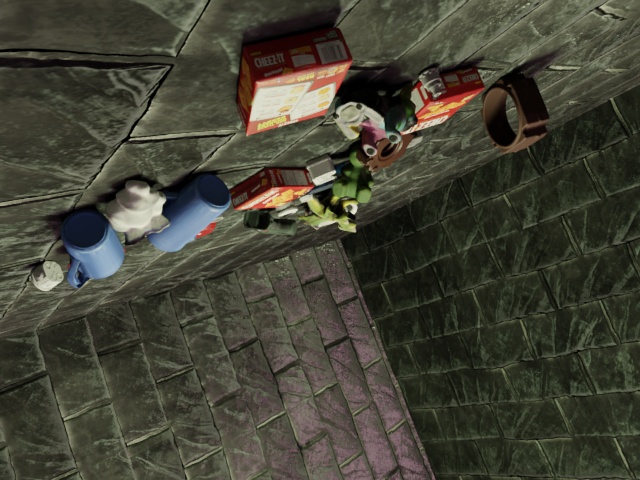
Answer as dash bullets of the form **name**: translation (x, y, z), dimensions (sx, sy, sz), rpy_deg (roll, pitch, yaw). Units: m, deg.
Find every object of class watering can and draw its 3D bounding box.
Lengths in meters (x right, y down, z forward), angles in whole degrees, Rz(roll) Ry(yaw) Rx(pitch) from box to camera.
- **watering can**: translation (0.033, -0.140, 2.222), dimensions (0.223, 0.106, 0.344), rpy_deg (-21, -21, 15)

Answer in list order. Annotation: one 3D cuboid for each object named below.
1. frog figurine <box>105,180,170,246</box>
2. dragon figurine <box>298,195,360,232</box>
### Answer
- **frog figurine**: translation (-0.430, -0.084, 1.195), dimensions (0.138, 0.155, 0.125), rpy_deg (-14, 46, -8)
- **dragon figurine**: translation (0.006, -0.105, 2.081), dimensions (0.408, 0.124, 0.239), rpy_deg (16, -31, -34)
